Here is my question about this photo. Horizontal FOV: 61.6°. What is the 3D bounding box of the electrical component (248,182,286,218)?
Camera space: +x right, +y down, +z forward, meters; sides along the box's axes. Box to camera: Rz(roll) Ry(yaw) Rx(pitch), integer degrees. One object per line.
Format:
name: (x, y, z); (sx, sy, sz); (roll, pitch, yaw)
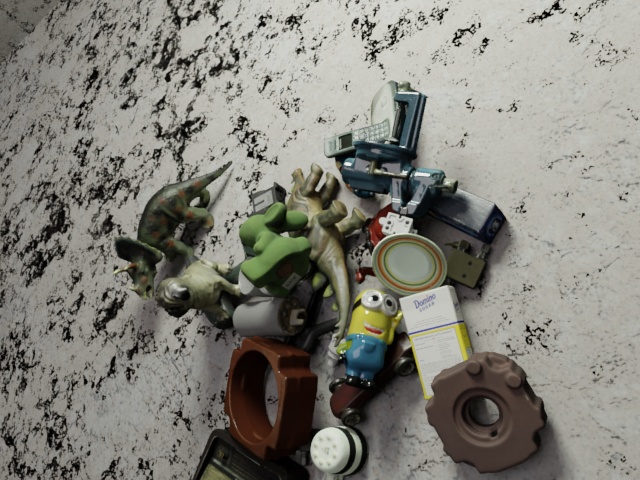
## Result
electrical component: (-0.133, -0.078, 1.275); (0.119, 0.047, 0.075); (-22, 60, 26)

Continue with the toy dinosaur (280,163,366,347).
toy dinosaur: (-0.002, -0.003, 1.110); (0.198, 0.105, 0.472); (-47, 39, 21)

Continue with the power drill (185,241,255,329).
power drill: (-0.221, 0.075, 1.257); (0.207, 0.086, 0.232); (-37, 56, 14)

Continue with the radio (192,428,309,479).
radio: (-0.137, 0.465, 1.043); (0.230, 0.073, 0.131); (13, 80, 38)

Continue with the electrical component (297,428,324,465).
electrical component: (-0.015, 0.380, 1.022); (0.063, 0.021, 0.094); (-12, 64, 32)

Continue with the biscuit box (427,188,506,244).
biscuit box: (0.236, -0.064, 0.991); (0.203, 0.059, 0.063); (33, 92, 40)

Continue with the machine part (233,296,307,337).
machine part: (-0.107, 0.161, 1.116); (0.243, 0.079, 0.079); (-14, 63, 50)

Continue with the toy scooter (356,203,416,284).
toy scooter: (0.125, 0.020, 1.018); (0.135, 0.075, 0.184); (-16, 68, 11)

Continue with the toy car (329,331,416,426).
toy car: (0.096, 0.249, 0.973); (0.202, 0.053, 0.089); (-46, 32, 11)

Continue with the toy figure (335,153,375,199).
toy figure: (0.077, -0.138, 1.136); (0.064, 0.057, 0.155); (-24, 54, 1)

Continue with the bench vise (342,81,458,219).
bench vise: (0.151, -0.165, 0.968); (0.224, 0.128, 0.240); (13, 92, 40)

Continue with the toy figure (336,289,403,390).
toy figure: (0.081, 0.170, 0.945); (0.089, 0.082, 0.180); (-16, 53, 52)

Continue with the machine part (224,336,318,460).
machine part: (-0.097, 0.298, 1.039); (0.201, 0.087, 0.201); (9, 89, 51)

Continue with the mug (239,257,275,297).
mug: (-0.103, 0.086, 1.138); (0.110, 0.107, 0.080); (32, 107, 53)

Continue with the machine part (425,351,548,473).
machine part: (0.250, 0.263, 0.818); (0.180, 0.056, 0.179); (1, 92, 24)

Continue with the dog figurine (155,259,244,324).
dog figurine: (-0.278, 0.090, 1.133); (0.173, 0.190, 0.121); (28, 95, 39)

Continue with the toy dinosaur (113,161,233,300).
toy dinosaur: (-0.383, -0.055, 1.356); (0.131, 0.192, 0.404); (24, 88, 38)

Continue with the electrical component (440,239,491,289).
electrical component: (0.248, 0.045, 0.952); (0.078, 0.045, 0.102); (19, 86, 11)

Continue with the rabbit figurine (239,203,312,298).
rabbit figurine: (-0.101, 0.001, 1.049); (0.159, 0.121, 0.170); (-53, 50, 13)

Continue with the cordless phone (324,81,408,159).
cordless phone: (0.095, -0.239, 1.124); (0.184, 0.088, 0.146); (-11, 66, 20)
